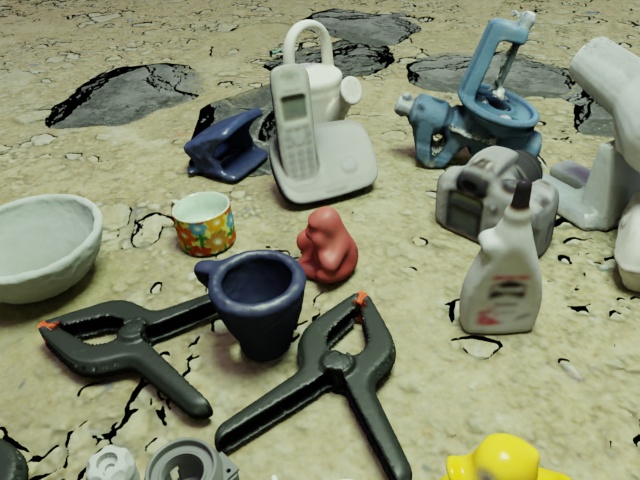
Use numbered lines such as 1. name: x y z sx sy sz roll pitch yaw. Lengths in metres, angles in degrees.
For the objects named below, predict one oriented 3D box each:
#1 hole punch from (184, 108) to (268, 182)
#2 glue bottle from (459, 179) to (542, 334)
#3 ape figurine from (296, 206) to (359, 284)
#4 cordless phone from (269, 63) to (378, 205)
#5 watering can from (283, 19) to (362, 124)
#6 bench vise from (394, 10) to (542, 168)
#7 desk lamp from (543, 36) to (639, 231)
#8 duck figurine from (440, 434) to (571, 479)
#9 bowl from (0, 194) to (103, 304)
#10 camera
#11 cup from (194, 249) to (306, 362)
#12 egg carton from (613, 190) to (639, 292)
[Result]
1. hole punch: -0.145 -0.151 0.861 0.100 0.091 0.109 16 41 24
2. glue bottle: 0.178 0.017 0.543 0.078 0.173 0.037 -4 37 -2
3. ape figurine: 0.006 0.002 0.644 0.076 0.092 0.077 -6 37 -4
4. cordless phone: 0.002 -0.148 0.768 0.148 0.185 0.094 -17 39 -18
5. watering can: -0.008 -0.237 0.881 0.172 0.194 0.101 13 40 21
6. bench vise: 0.214 -0.201 0.796 0.207 0.220 0.121 -6 37 -4
7. desk lamp: 0.353 -0.118 0.680 0.118 0.214 0.202 -20 40 -21
8. duck figurine: 0.134 0.174 0.409 0.104 0.086 0.077 -1 37 2
9. bowl: -0.326 0.020 0.657 0.167 0.075 0.167 -2 37 2
10. camera: 0.236 -0.065 0.711 0.142 0.101 0.137 28 46 35
11. cup: -0.069 0.068 0.558 0.117 0.095 0.092 14 40 22
12. egg carton: 0.389 0.001 0.638 0.107 0.069 0.150 15 40 22
